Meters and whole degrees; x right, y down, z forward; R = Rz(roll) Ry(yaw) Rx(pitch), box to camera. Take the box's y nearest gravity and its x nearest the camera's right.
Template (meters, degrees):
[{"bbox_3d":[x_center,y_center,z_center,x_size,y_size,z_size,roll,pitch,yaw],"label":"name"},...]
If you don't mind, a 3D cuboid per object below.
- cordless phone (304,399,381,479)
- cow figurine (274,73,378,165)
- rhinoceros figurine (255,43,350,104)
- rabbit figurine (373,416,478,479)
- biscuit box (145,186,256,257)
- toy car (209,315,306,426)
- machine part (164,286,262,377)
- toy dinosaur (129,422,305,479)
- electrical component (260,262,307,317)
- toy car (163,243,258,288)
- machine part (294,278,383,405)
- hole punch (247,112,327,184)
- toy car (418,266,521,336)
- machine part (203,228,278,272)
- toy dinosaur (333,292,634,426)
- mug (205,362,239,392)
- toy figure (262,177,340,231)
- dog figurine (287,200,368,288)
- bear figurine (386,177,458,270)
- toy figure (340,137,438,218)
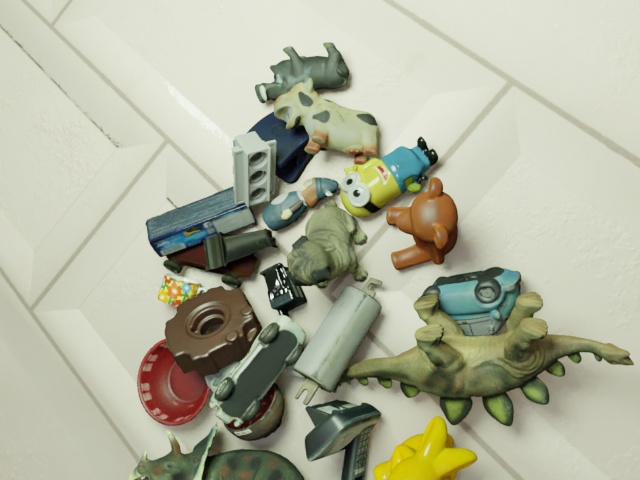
[{"bbox_3d":[0.031,0.356,0.859,0.089,0.146,0.184,1,83,31],"label":"cordless phone"},{"bbox_3d":[0.012,-0.219,0.971,0.195,0.085,0.127,14,67,-11],"label":"cow figurine"},{"bbox_3d":[-0.035,-0.314,1.048,0.190,0.073,0.112,-8,88,16],"label":"rhinoceros figurine"},{"bbox_3d":[0.157,0.353,0.801,0.162,0.173,0.122,-47,65,11],"label":"rabbit figurine"},{"bbox_3d":[-0.230,-0.036,1.032,0.203,0.059,0.063,-20,53,-2],"label":"biscuit box"},{"bbox_3d":[-0.102,0.219,0.907,0.073,0.056,0.202,42,78,-15],"label":"toy car"},{"bbox_3d":[-0.195,0.159,0.971,0.179,0.055,0.179,-11,39,9],"label":"machine part"},{"bbox_3d":[-0.112,0.425,0.917,0.405,0.131,0.192,3,82,13],"label":"toy dinosaur"},{"bbox_3d":[-0.060,0.105,0.974,0.048,0.074,0.119,-27,69,14],"label":"electrical component"},{"bbox_3d":[-0.214,0.036,1.052,0.202,0.053,0.089,12,64,19],"label":"toy car"},{"bbox_3d":[0.031,0.165,0.907,0.079,0.079,0.243,26,73,22],"label":"machine part"},{"bbox_3d":[-0.073,-0.187,1.027,0.142,0.092,0.115,33,88,25],"label":"hole punch"},{"bbox_3d":[0.244,0.105,0.855,0.162,0.109,0.102,-14,93,25],"label":"toy car"},{"bbox_3d":[-0.150,0.012,0.998,0.139,0.039,0.084,-13,57,5],"label":"machine part"},{"bbox_3d":[0.202,0.187,0.806,0.472,0.105,0.198,-7,118,32],"label":"toy dinosaur"},{"bbox_3d":[-0.149,0.229,0.968,0.107,0.109,0.080,-14,105,11],"label":"mug"},{"bbox_3d":[-0.036,-0.073,1.002,0.154,0.057,0.064,-34,46,13],"label":"toy figure"},{"bbox_3d":[0.002,-0.002,0.910,0.121,0.190,0.172,-22,72,14],"label":"dog figurine"},{"bbox_3d":[0.158,-0.020,0.855,0.132,0.195,0.120,-9,81,19],"label":"bear figurine"},{"bbox_3d":[0.120,-0.105,0.946,0.180,0.089,0.082,-30,40,2],"label":"toy figure"}]
